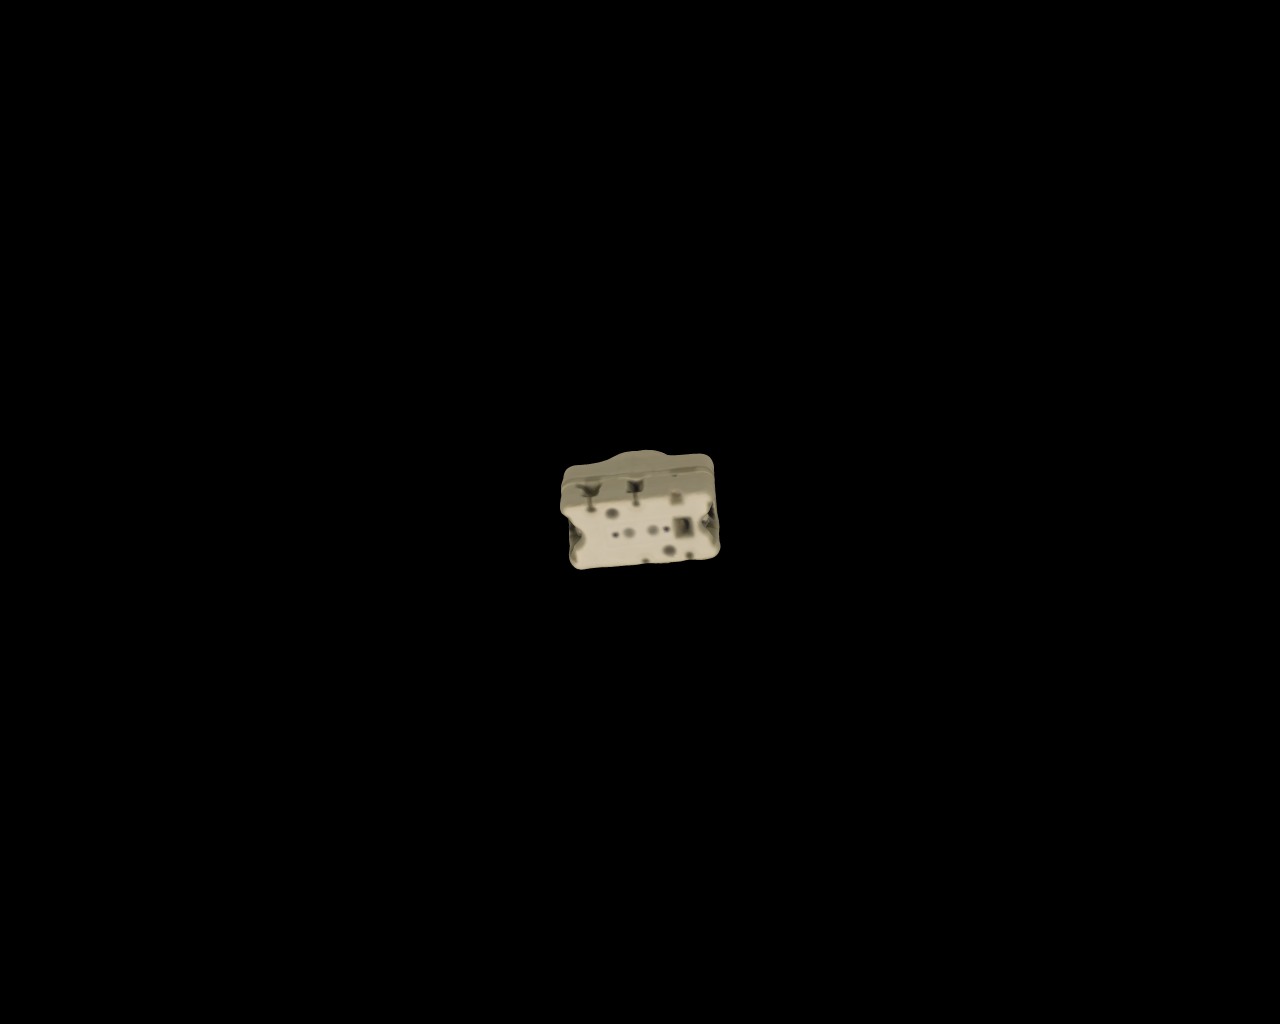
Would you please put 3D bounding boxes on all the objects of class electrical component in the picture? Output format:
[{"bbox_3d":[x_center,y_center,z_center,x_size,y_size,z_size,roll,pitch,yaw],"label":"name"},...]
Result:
[{"bbox_3d":[0.001,-0.003,0.650,0.089,0.050,0.056,-5,31,3],"label":"electrical component"}]
